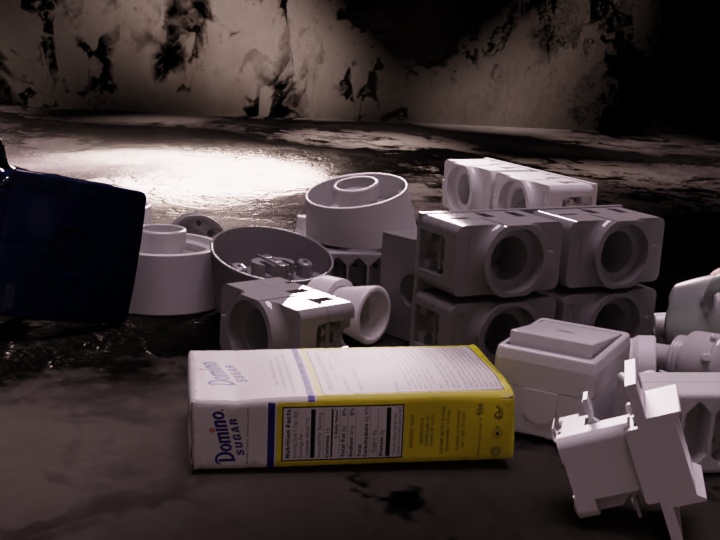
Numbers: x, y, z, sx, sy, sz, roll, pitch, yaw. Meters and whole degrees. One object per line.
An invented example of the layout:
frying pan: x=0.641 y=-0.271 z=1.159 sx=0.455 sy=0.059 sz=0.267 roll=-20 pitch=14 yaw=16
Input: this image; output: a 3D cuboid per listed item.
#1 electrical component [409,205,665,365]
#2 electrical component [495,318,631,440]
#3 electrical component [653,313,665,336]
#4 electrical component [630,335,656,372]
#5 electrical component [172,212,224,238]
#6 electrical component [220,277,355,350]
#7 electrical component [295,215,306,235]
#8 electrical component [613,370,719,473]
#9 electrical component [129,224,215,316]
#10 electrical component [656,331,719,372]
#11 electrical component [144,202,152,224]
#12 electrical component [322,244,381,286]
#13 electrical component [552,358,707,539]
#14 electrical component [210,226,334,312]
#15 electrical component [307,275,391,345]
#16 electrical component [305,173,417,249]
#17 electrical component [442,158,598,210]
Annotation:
electrical component: x=0.134 y=0.011 z=0.789 sx=0.186 sy=0.105 sz=0.060 roll=-4 pitch=14 yaw=-28
electrical component: x=0.127 y=0.062 z=0.663 sx=0.062 sy=0.061 sz=0.096 roll=10 pitch=14 yaw=27
electrical component: x=0.260 y=0.041 z=0.834 sx=0.062 sy=0.048 sz=0.048 roll=-3 pitch=12 yaw=6
electrical component: x=0.175 y=0.064 z=0.722 sx=0.046 sy=0.040 sz=0.040 roll=0 pitch=12 yaw=14
electrical component: x=-0.155 y=-0.027 z=1.011 sx=0.055 sy=0.055 sz=0.047 roll=0 pitch=9 yaw=-13
electrical component: x=-0.055 y=0.040 z=0.742 sx=0.056 sy=0.050 sz=0.089 roll=-7 pitch=17 yaw=-41
electrical component: x=-0.053 y=-0.019 z=0.980 sx=0.035 sy=0.061 sz=0.035 roll=3 pitch=12 yaw=-1
electrical component: x=0.177 y=0.081 z=0.622 sx=0.066 sy=0.047 sz=0.076 roll=1 pitch=13 yaw=-10
electrical component: x=-0.165 y=-0.005 z=0.893 sx=0.108 sy=0.060 sz=0.108 roll=3 pitch=13 yaw=-1
electrical component: x=0.227 y=0.062 z=0.730 sx=0.048 sy=0.048 sz=0.062 roll=-9 pitch=11 yaw=-44
electrical component: x=-0.226 y=-0.027 z=0.978 sx=0.054 sy=0.059 sz=0.095 roll=4 pitch=13 yaw=5
electrical component: x=0.000 y=0.000 z=0.942 sx=0.083 sy=0.047 sz=0.075 roll=1 pitch=12 yaw=-10
electrical component: x=0.131 y=0.090 z=0.525 sx=0.064 sy=0.081 sz=0.042 roll=-16 pitch=7 yaw=18
electrical component: x=-0.071 y=0.005 z=0.862 sx=0.099 sy=0.064 sz=0.099 roll=3 pitch=13 yaw=-1
electrical component: x=-0.011 y=0.029 z=0.813 sx=0.055 sy=0.045 sz=0.045 roll=12 pitch=15 yaw=35
electrical component: x=0.000 y=-0.046 z=0.941 sx=0.099 sy=0.064 sz=0.099 roll=-6 pitch=23 yaw=3
electrical component: x=0.143 y=-0.044 z=1.041 sx=0.060 sy=0.105 sz=0.186 roll=-3 pitch=14 yaw=-25
